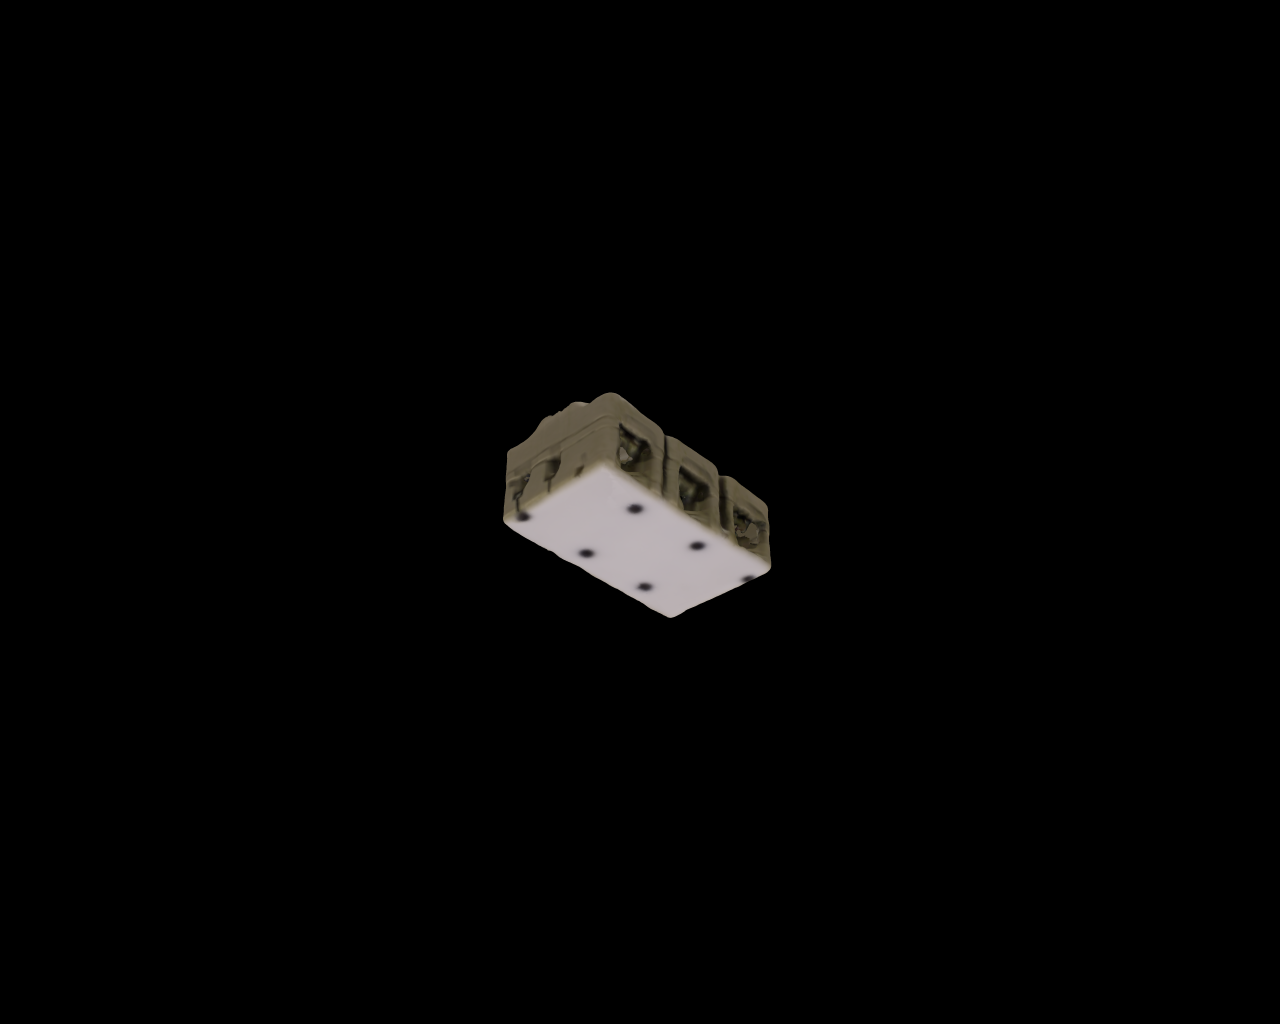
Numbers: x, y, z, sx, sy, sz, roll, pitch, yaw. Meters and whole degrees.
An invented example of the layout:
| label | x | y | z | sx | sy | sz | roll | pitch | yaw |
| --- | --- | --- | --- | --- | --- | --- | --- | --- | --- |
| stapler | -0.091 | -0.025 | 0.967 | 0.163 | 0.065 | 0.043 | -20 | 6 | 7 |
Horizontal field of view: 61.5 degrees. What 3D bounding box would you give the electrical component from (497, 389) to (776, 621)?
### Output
| label | x | y | z | sx | sy | sz | roll | pitch | yaw |
| --- | --- | --- | --- | --- | --- | --- | --- | --- | --- |
| electrical component | 0.001 | -0.003 | 0.650 | 0.089 | 0.062 | 0.150 | -27 | -44 | 33 |
